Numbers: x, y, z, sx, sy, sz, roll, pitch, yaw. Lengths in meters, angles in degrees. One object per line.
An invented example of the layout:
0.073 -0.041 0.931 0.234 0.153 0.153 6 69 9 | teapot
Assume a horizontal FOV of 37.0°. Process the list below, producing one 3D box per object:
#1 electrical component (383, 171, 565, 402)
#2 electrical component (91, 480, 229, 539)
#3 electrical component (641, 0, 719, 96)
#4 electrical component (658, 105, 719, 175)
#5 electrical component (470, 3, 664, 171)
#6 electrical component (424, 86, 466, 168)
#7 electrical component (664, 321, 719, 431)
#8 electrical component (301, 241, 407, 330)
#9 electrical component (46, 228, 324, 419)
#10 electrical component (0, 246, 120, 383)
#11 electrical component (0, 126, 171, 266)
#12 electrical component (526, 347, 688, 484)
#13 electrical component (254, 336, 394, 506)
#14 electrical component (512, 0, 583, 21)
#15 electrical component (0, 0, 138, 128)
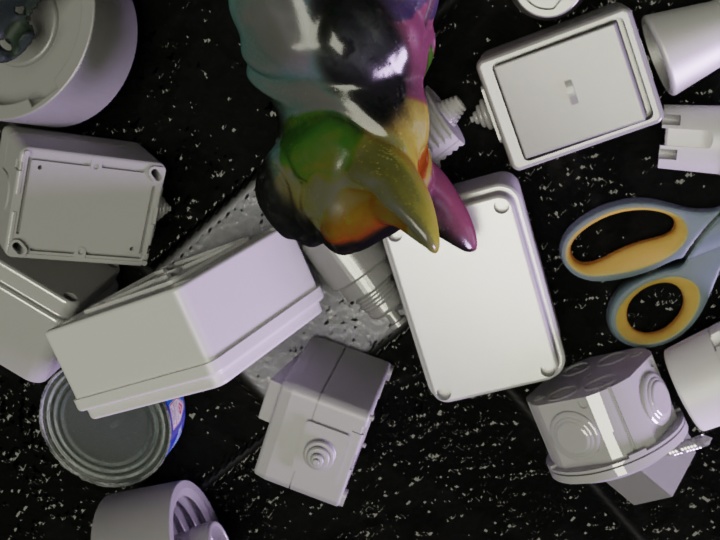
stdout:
0.064 0.010 0.600 0.078 0.057 0.113 -15 103 13 | electrical component
-0.112 0.181 0.657 0.060 0.108 0.108 -18 102 8 | electrical component
0.183 -0.122 0.551 0.065 0.044 0.044 -21 102 10 | electrical component
0.182 -0.069 0.567 0.046 0.040 0.040 6 107 14 | electrical component
0.103 -0.093 0.561 0.096 0.061 0.061 -18 102 14 | electrical component
0.024 -0.068 0.592 0.081 0.043 0.043 -36 97 17 | electrical component
0.200 0.057 0.593 0.047 0.055 0.055 -27 100 20 | electrical component
0.000 0.000 0.617 0.040 0.040 0.078 -33 99 17 | electrical component
-0.094 0.027 0.592 0.109 0.109 0.056 -17 101 34 | electrical component
-0.209 0.004 0.635 0.113 0.078 0.057 31 112 0 | electrical component
-0.156 -0.042 0.612 0.096 0.061 0.061 4 109 -32 | electrical component
0.136 0.081 0.598 0.080 0.080 0.051 -22 96 15 | electrical component
-0.024 0.086 0.617 0.061 0.096 0.061 20 109 4 | electrical component
0.095 -0.147 0.545 0.044 0.065 0.044 3 107 9 | electrical component
-0.174 -0.130 0.593 0.108 0.060 0.108 -1 86 21 | electrical component
